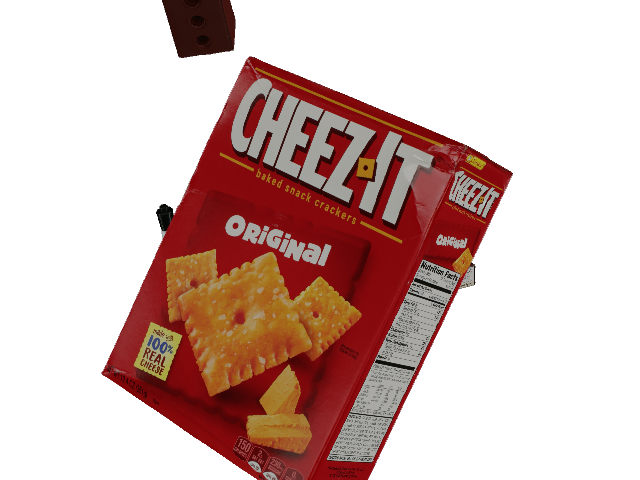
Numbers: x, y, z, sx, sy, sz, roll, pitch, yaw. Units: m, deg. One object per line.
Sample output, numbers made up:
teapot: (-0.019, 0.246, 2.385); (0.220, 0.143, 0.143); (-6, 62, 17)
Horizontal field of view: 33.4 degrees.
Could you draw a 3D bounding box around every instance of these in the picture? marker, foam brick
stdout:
marker: (-0.166, 0.013, 1.204); (0.020, 0.121, 0.020); (-6, 31, 3)
foam brick: (-0.109, -0.210, 0.950); (0.053, 0.051, 0.078); (-7, -41, 5)

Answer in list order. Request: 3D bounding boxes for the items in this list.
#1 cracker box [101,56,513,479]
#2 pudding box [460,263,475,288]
cracker box: (-0.014, 0.021, 0.616); (0.164, 0.214, 0.072); (27, 5, 33)
pudding box: (0.153, 0.045, 1.536); (0.113, 0.039, 0.090); (-15, 24, -18)
